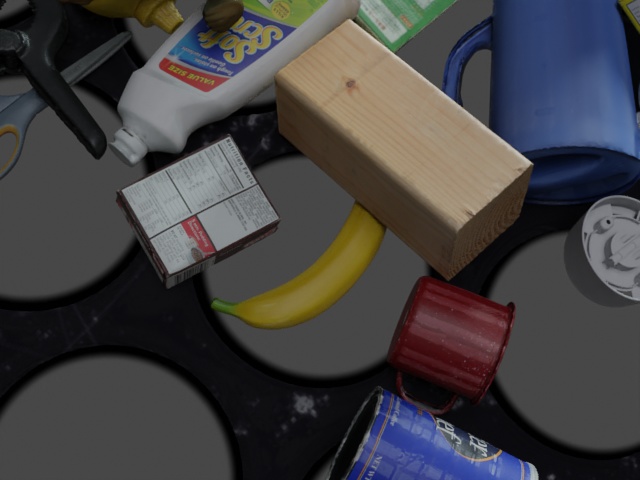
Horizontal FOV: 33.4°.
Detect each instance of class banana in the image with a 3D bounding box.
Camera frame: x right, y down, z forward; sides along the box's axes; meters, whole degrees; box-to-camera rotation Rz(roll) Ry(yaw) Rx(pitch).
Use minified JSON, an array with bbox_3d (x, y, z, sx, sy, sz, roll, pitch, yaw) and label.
[{"bbox_3d":[0.003,0.018,0.910,0.197,0.037,0.069,-38,84,-17],"label":"banana"}]

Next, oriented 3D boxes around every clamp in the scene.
[{"bbox_3d":[-0.250,-0.152,0.897,0.164,0.036,0.210,6,64,-4],"label":"clamp"}]

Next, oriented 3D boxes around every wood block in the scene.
[{"bbox_3d":[0.066,-0.077,0.889,0.090,0.090,0.206,-40,67,-18],"label":"wood block"}]

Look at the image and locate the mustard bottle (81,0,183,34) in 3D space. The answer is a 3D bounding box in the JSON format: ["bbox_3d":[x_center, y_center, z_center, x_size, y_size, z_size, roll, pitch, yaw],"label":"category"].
[{"bbox_3d":[-0.192,-0.254,0.939,0.191,0.058,0.096,45,63,4],"label":"mustard bottle"}]

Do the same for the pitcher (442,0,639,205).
[{"bbox_3d":[0.202,-0.161,0.954,0.149,0.145,0.243,12,68,-28],"label":"pitcher"}]

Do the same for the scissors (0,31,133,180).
[{"bbox_3d":[-0.258,-0.130,0.916,0.096,0.016,0.201,34,72,1],"label":"scissors"}]

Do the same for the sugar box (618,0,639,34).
[{"bbox_3d":[0.342,-0.168,0.952,0.176,0.048,0.093,54,47,-13],"label":"sugar box"}]

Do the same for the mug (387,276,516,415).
[{"bbox_3d":[0.102,0.091,0.888,0.081,0.093,0.117,22,108,2],"label":"mug"}]

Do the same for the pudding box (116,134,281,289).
[{"bbox_3d":[-0.103,-0.025,0.903,0.113,0.039,0.090,-28,80,-18],"label":"pudding box"}]

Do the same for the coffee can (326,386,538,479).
[{"bbox_3d":[0.085,0.192,0.841,0.140,0.103,0.102,28,72,-2],"label":"coffee can"}]

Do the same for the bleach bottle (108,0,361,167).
[{"bbox_3d":[-0.081,-0.155,0.931,0.102,0.068,0.250,41,74,5],"label":"bleach bottle"}]
